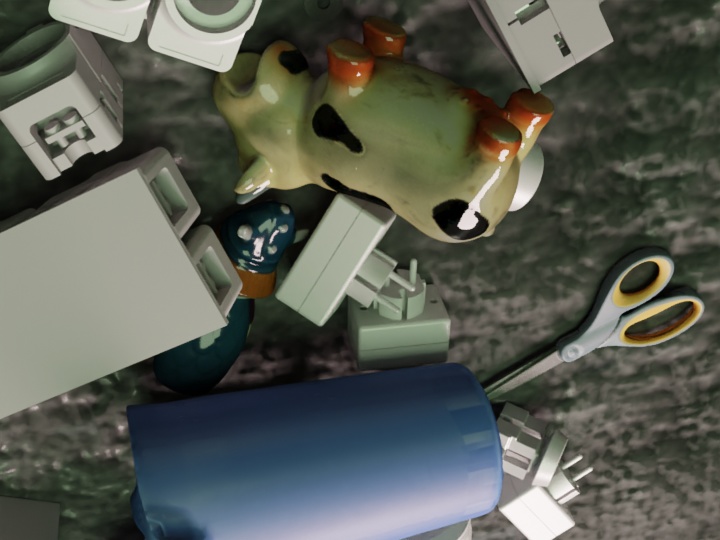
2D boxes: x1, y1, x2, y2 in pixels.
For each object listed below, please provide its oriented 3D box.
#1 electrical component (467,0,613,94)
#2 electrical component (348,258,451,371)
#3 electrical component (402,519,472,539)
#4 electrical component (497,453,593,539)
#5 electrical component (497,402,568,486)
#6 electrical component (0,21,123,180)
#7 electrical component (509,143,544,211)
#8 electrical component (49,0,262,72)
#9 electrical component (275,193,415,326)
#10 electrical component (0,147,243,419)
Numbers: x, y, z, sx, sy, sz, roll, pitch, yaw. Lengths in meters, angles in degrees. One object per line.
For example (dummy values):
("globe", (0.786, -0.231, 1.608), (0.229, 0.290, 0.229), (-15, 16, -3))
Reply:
("electrical component", (0.067, -0.204, 0.584), (0.060, 0.105, 0.186), (-31, 124, 8))
("electrical component", (0.027, 0.025, 0.762), (0.066, 0.047, 0.076), (-5, 124, -9))
("electrical component", (0.051, 0.209, 0.870), (0.080, 0.080, 0.051), (-15, 130, -3))
("electrical component", (0.156, 0.178, 0.892), (0.077, 0.047, 0.065), (-35, 123, 11))
("electrical component", (0.130, 0.140, 0.848), (0.055, 0.066, 0.048), (23, 120, 13))
("electrical component", (-0.170, -0.102, 0.608), (0.050, 0.089, 0.055), (-26, 125, 5))
("electrical component", (0.088, -0.069, 0.710), (0.047, 0.055, 0.055), (16, 118, -26))
("electrical component", (-0.089, -0.210, 0.572), (0.105, 0.060, 0.186), (15, 119, -21))
("electrical component", (0.000, 0.000, 0.716), (0.076, 0.047, 0.083), (33, 106, 3))
("electrical component", (-0.180, 0.010, 0.668), (0.186, 0.060, 0.105), (-22, 108, 16))
